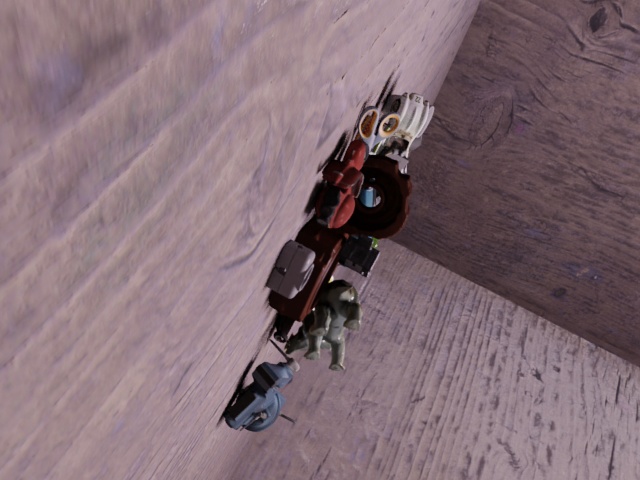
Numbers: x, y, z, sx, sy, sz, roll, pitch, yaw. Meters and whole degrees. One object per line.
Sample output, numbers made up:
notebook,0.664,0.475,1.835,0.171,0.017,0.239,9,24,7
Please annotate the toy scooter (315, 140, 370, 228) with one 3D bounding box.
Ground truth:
toy scooter,0.034,-0.093,0.986,0.183,0.075,0.135,-69,171,24

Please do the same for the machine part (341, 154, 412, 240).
machine part,0.100,-0.088,1.076,0.179,0.179,0.056,-66,176,25

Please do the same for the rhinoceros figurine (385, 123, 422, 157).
rhinoceros figurine,0.178,-0.235,1.318,0.190,0.112,0.073,-26,153,-44

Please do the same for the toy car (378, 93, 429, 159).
toy car,0.174,-0.228,1.194,0.201,0.073,0.056,-65,-155,23

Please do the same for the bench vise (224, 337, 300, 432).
bench vise,-0.130,0.391,1.353,0.223,0.129,0.240,-52,153,-16

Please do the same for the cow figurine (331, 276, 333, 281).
cow figurine,0.000,0.066,1.369,0.098,0.068,0.167,-94,-155,-58

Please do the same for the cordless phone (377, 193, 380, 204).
cordless phone,0.156,-0.163,1.359,0.089,0.146,0.184,-33,-157,38

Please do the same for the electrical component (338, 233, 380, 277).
electrical component,0.081,0.029,1.081,0.048,0.075,0.119,-61,177,-14

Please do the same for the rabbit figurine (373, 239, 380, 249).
rabbit figurine,0.107,-0.016,1.597,0.170,0.159,0.121,-169,-83,-82

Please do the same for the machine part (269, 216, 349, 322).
machine part,-0.017,0.057,1.133,0.200,0.087,0.201,-66,171,27

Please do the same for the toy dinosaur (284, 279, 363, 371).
toy dinosaur,0.030,0.169,1.266,0.192,0.131,0.404,-90,-162,-44

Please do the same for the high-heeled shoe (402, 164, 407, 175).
high-heeled shoe,0.205,-0.247,1.482,0.145,0.086,0.249,103,-8,-62

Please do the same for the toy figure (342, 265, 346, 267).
toy figure,0.080,0.004,1.360,0.154,0.058,0.064,101,-7,-46

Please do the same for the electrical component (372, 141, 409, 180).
electrical component,0.149,-0.163,1.162,0.102,0.078,0.045,-47,-143,24

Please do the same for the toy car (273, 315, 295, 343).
toy car,-0.072,0.177,1.323,0.089,0.053,0.202,-62,178,-38

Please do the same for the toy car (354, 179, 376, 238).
toy car,0.075,-0.074,1.211,0.109,0.103,0.161,-15,104,-78

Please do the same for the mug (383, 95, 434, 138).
mug,0.200,-0.297,1.270,0.109,0.107,0.080,-34,150,-53
